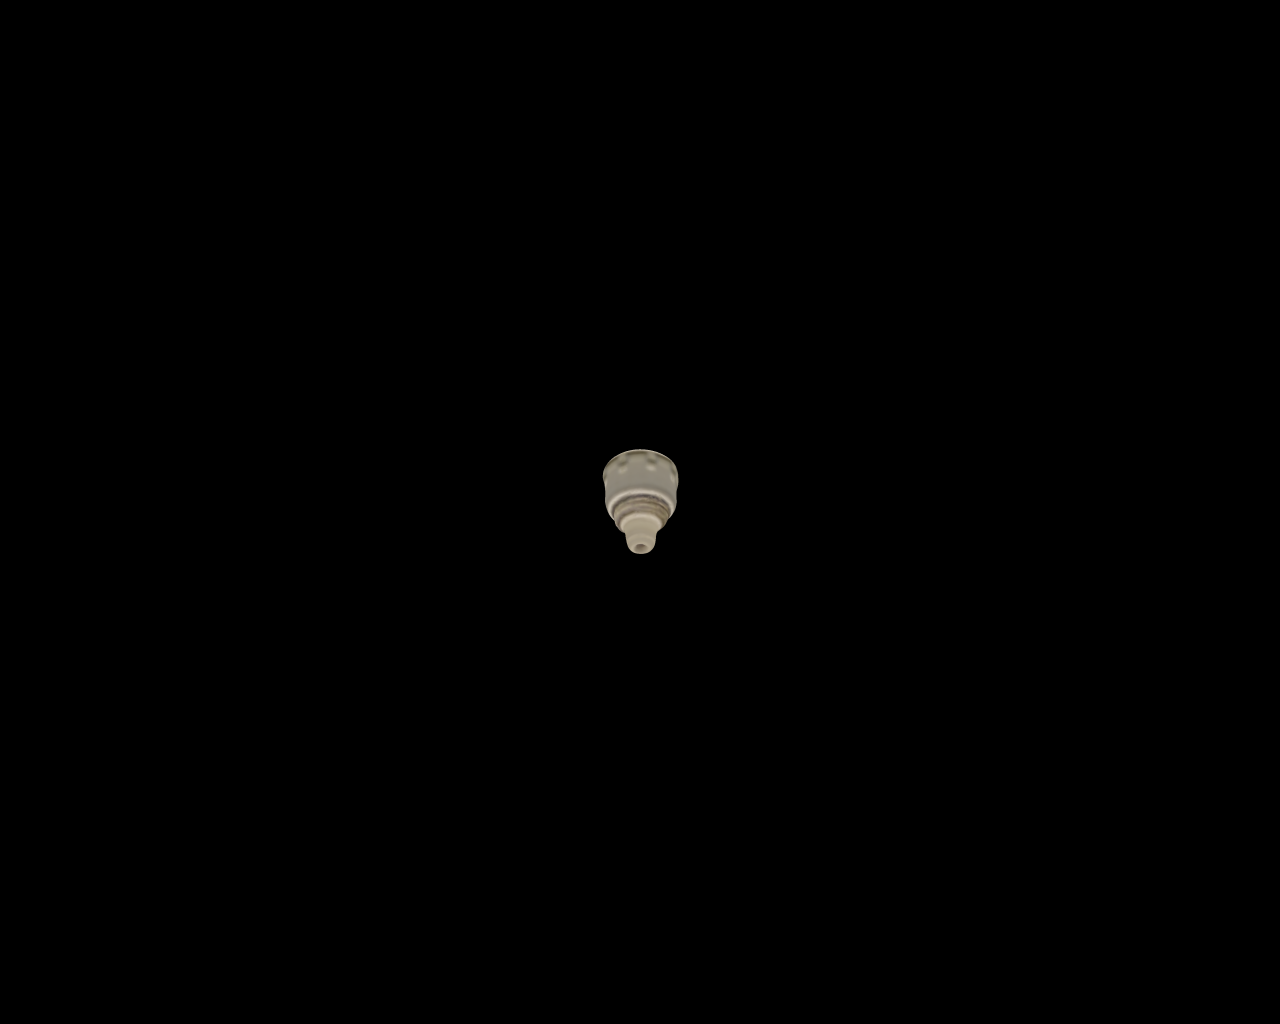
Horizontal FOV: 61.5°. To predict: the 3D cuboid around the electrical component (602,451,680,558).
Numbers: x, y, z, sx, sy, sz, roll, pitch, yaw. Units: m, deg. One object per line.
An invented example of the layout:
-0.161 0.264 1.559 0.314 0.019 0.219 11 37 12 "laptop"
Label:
0.001 -0.003 0.650 0.048 0.062 0.048 0 -35 0 "electrical component"
